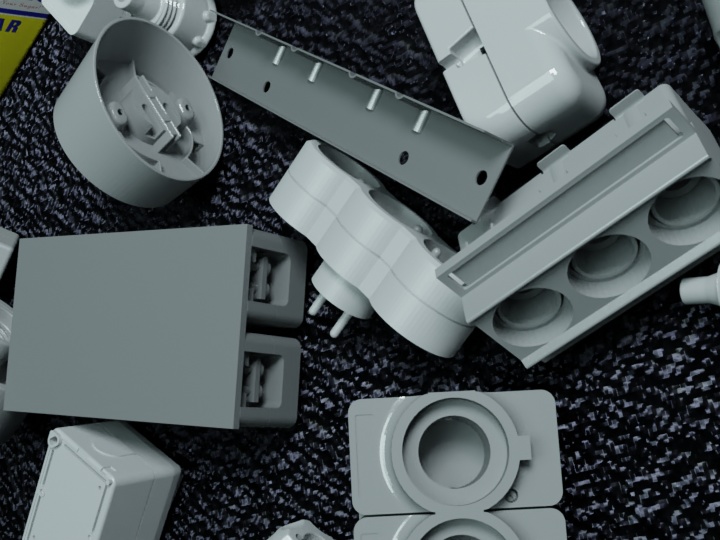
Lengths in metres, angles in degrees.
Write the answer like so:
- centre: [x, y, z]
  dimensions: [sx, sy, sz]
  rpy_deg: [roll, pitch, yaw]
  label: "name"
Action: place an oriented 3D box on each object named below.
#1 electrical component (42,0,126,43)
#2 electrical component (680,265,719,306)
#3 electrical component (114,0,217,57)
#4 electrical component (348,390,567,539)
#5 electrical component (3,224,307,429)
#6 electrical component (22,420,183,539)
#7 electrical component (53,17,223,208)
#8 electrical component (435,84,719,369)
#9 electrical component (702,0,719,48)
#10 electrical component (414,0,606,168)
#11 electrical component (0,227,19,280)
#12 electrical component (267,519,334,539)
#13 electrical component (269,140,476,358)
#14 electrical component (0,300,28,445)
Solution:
- centre: [-0.160, -0.194, 0.696]
  dimensions: [0.050, 0.056, 0.089]
  rpy_deg: [46, 109, 31]
  label: "electrical component"
- centre: [0.165, 0.007, 0.447]
  dimensions: [0.061, 0.035, 0.035]
  rpy_deg: [-5, 80, 37]
  label: "electrical component"
- centre: [-0.122, -0.159, 0.660]
  dimensions: [0.048, 0.062, 0.048]
  rpy_deg: [-6, 79, 34]
  label: "electrical component"
- centre: [0.044, 0.131, 0.472]
  dimensions: [0.089, 0.061, 0.150]
  rpy_deg: [-3, 79, 1]
  label: "electrical component"
- centre: [-0.120, 0.034, 0.628]
  dimensions: [0.186, 0.060, 0.105]
  rpy_deg: [-2, 82, 35]
  label: "electrical component"
- centre: [-0.153, 0.145, 0.637]
  dimensions: [0.062, 0.061, 0.096]
  rpy_deg: [30, 108, 35]
  label: "electrical component"
- centre: [-0.127, -0.089, 0.631]
  dimensions: [0.064, 0.099, 0.099]
  rpy_deg: [-38, 63, 31]
  label: "electrical component"
- centre: [0.103, -0.020, 0.473]
  dimensions: [0.121, 0.079, 0.063]
  rpy_deg: [-37, 34, 25]
  label: "electrical component"
- centre: [0.168, -0.124, 0.461]
  dimensions: [0.043, 0.043, 0.062]
  rpy_deg: [-23, 69, 30]
  label: "electrical component"
- centre: [0.075, -0.106, 0.517]
  dimensions: [0.059, 0.054, 0.095]
  rpy_deg: [-32, 65, 27]
  label: "electrical component"
- centre: [-0.287, -0.021, 0.753]
  dimensions: [0.047, 0.083, 0.075]
  rpy_deg: [-62, 17, 11]
  label: "electrical component"
- centre: [-0.042, 0.163, 0.562]
  dimensions: [0.062, 0.043, 0.043]
  rpy_deg: [-44, 61, 23]
  label: "electrical component"
- centre: [0.000, 0.000, 0.553]
  dimensions: [0.138, 0.052, 0.073]
  rpy_deg: [44, 108, 32]
  label: "electrical component"
- centre: [-0.249, 0.054, 0.690]
  dimensions: [0.060, 0.108, 0.108]
  rpy_deg: [-45, 60, 14]
  label: "electrical component"
